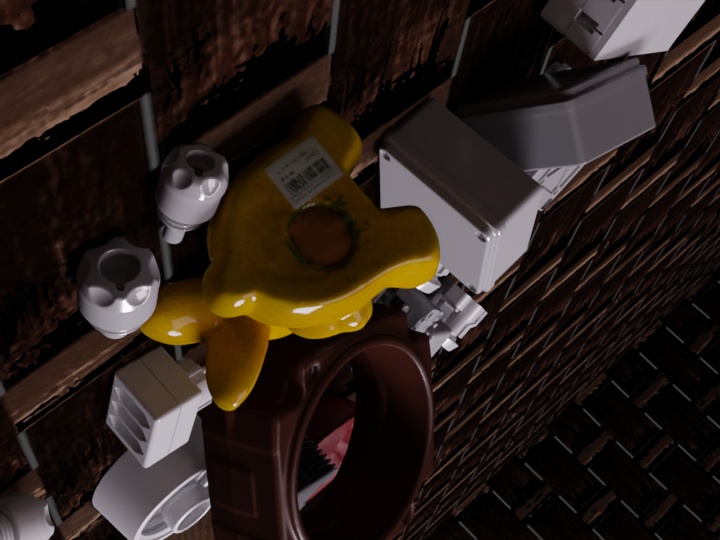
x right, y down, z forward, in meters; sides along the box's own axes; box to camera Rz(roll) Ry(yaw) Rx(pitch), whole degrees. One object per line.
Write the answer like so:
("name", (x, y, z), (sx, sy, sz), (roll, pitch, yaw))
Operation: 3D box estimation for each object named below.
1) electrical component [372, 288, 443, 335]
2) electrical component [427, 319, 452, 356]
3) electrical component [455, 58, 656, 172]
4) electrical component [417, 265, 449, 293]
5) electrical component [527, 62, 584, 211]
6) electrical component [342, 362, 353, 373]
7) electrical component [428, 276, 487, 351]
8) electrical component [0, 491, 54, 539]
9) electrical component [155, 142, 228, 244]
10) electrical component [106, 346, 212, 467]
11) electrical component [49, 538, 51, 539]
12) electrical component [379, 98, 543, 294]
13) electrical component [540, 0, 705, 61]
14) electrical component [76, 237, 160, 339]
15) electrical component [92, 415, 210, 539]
("electrical component", (0.037, 0.031, 0.955), (0.042, 0.064, 0.081), (-47, 162, 8))
("electrical component", (0.034, 0.074, 1.044), (0.096, 0.062, 0.061), (-51, 161, 17))
("electrical component", (0.145, -0.113, 0.801), (0.109, 0.056, 0.109), (-1, -161, 46))
("electrical component", (0.056, -0.018, 0.901), (0.057, 0.058, 0.078), (-52, 161, 11))
("electrical component", (0.164, -0.113, 0.931), (0.108, 0.056, 0.109), (-49, 162, 11))
("electrical component", (0.000, 0.062, 0.975), (0.062, 0.043, 0.043), (-32, 158, -38))
("electrical component", (0.092, 0.047, 1.121), (0.057, 0.058, 0.078), (-49, 162, 2))
("electrical component", (-0.234, 0.170, 0.697), (0.043, 0.043, 0.062), (-53, 159, 24))
("electrical component", (-0.093, -0.037, 0.571), (0.035, 0.035, 0.061), (-29, 159, -41))
("electrical component", (-0.127, 0.085, 0.738), (0.077, 0.047, 0.065), (-31, 157, -37))
("electrical component", (-0.240, 0.221, 0.803), (0.040, 0.040, 0.046), (-36, 154, -26))
("electrical component", (0.070, -0.051, 0.776), (0.056, 0.109, 0.108), (-43, 162, -15))
("electrical component", (0.205, -0.213, 0.794), (0.150, 0.062, 0.089), (-20, 149, -53))
("electrical component", (-0.132, 0.015, 0.583), (0.043, 0.043, 0.062), (-34, 161, -31))
("electrical component", (-0.151, 0.174, 0.859), (0.108, 0.060, 0.108), (-40, 161, -16))
